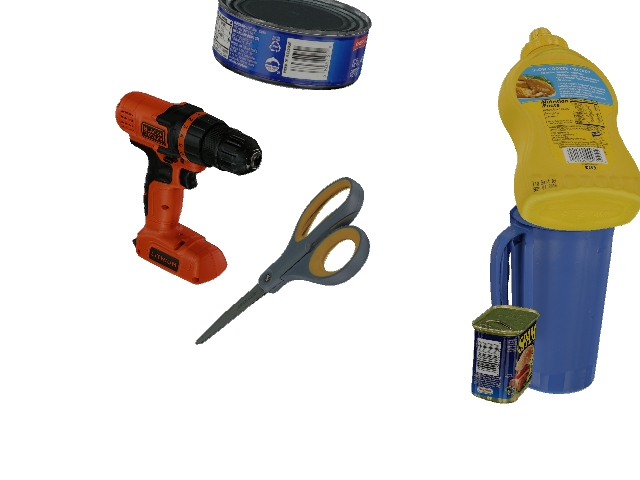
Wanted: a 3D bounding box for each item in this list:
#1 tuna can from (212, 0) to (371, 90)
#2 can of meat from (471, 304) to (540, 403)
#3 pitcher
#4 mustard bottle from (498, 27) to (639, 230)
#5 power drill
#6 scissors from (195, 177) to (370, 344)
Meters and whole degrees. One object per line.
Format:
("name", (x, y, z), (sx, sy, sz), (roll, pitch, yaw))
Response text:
("tuna can", (-0.017, -0.113, 0.594), (0.086, 0.034, 0.086), (9, 25, -4))
("can of meat", (0.205, 0.126, 1.190), (0.058, 0.084, 0.101), (8, 14, 25))
("pitcher", (0.302, 0.075, 1.395), (0.149, 0.243, 0.144), (4, 20, 15))
("mustard bottle", (0.195, -0.100, 0.867), (0.096, 0.191, 0.058), (0, -34, -6))
("power drill", (-0.136, -0.051, 1.118), (0.185, 0.188, 0.057), (25, 36, 32))
("scissors", (-0.028, 0.038, 0.853), (0.016, 0.202, 0.096), (28, 19, -37))
